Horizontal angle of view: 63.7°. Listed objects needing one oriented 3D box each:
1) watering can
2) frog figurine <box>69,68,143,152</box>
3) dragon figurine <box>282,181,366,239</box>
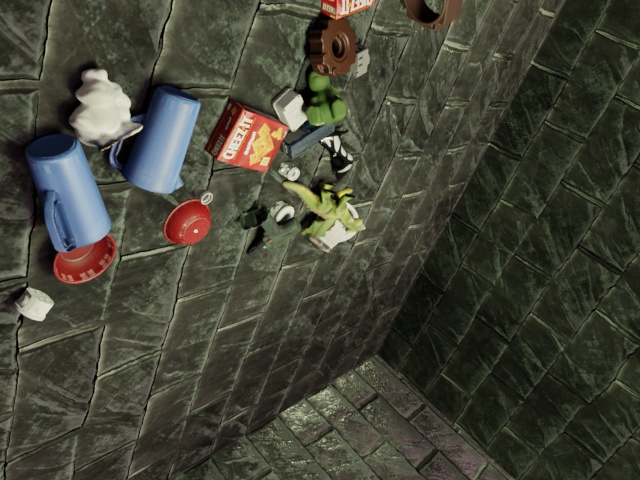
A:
[{"bbox_3d":[0.031,-0.078,2.088,0.105,0.224,0.342,41,0,43],"label":"watering can"},{"bbox_3d":[-0.481,-0.284,1.118,0.139,0.157,0.123,-33,21,-19],"label":"frog figurine"},{"bbox_3d":[0.006,-0.098,1.947,0.410,0.238,0.124,7,28,-28],"label":"dragon figurine"}]
